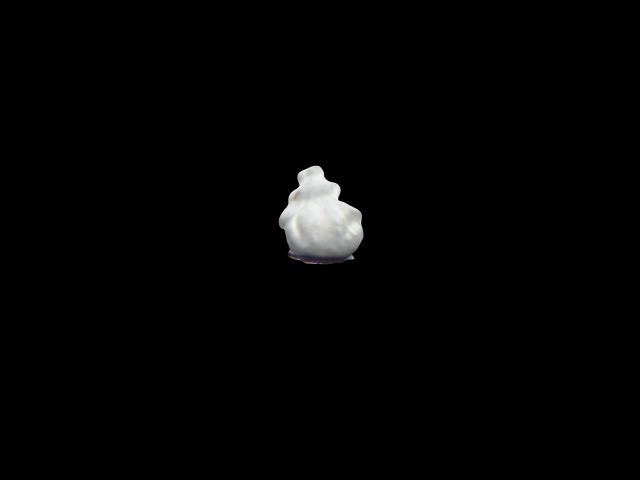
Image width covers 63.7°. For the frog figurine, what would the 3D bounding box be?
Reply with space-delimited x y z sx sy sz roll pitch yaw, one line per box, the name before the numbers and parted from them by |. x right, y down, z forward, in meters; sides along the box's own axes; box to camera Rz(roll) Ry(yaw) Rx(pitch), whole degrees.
frog figurine | 0.003 -0.043 0.850 0.137 0.159 0.123 2 6 15
